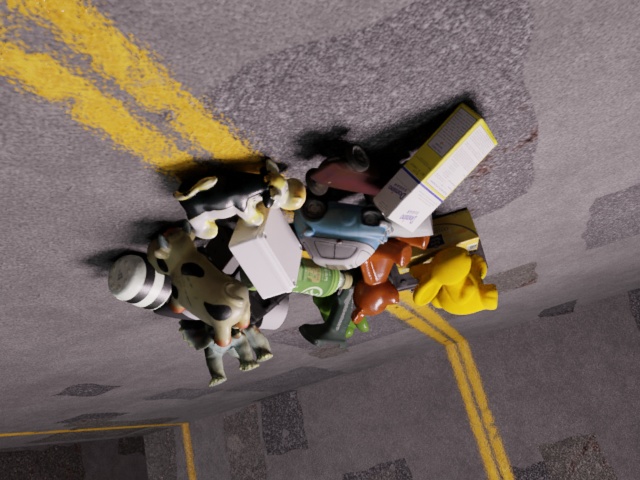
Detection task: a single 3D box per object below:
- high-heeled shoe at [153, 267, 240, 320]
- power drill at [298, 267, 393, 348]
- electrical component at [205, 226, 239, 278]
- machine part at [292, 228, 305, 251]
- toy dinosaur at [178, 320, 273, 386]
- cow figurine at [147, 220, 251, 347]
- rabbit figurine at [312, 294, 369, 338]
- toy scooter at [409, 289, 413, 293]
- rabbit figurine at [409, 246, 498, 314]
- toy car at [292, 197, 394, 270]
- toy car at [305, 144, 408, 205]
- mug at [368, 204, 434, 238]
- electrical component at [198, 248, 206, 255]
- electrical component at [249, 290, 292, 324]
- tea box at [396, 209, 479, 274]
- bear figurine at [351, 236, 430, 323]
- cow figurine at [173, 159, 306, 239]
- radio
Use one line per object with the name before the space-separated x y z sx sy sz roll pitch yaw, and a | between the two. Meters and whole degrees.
high-heeled shoe | -0.207 0.082 0.986 0.249 0.086 0.145 -21 160 -2
power drill | 0.033 0.113 1.099 0.232 0.207 0.086 16 -171 -39
electrical component | -0.144 0.024 0.870 0.045 0.078 0.102 15 114 -51
machine part | -0.002 -0.003 0.935 0.139 0.039 0.084 -4 115 -6
toy dinosaur | -0.203 0.208 1.228 0.131 0.192 0.404 -21 175 2
cow figurine | -0.189 0.057 0.818 0.085 0.195 0.127 -35 152 -46
rabbit figurine | 0.053 0.141 1.242 0.121 0.159 0.170 0 141 -9
toy scooter | 0.291 0.102 1.368 0.184 0.075 0.135 -8 160 -28
rabbit figurine | 0.258 0.068 1.059 0.162 0.122 0.173 -10 148 16
toy car | 0.030 -0.004 0.843 0.162 0.103 0.109 10 173 11
toy car | 0.062 -0.094 0.762 0.089 0.053 0.202 -24 162 38
mug | 0.131 -0.042 0.900 0.107 0.081 0.109 -11 165 16
electrical component | -0.202 0.053 0.932 0.119 0.075 0.047 -19 160 2
electrical component | -0.090 0.093 1.027 0.115 0.058 0.134 -37 -177 44
tea box | 0.229 0.005 1.092 0.170 0.068 0.098 -16 159 6
bear figurine | 0.122 0.067 1.002 0.132 0.195 0.120 14 -153 32
cow figurine | -0.104 -0.064 0.717 0.167 0.068 0.098 -15 153 -2
radio | 0.253 0.063 1.213 0.230 0.073 0.131 -14 172 -5
